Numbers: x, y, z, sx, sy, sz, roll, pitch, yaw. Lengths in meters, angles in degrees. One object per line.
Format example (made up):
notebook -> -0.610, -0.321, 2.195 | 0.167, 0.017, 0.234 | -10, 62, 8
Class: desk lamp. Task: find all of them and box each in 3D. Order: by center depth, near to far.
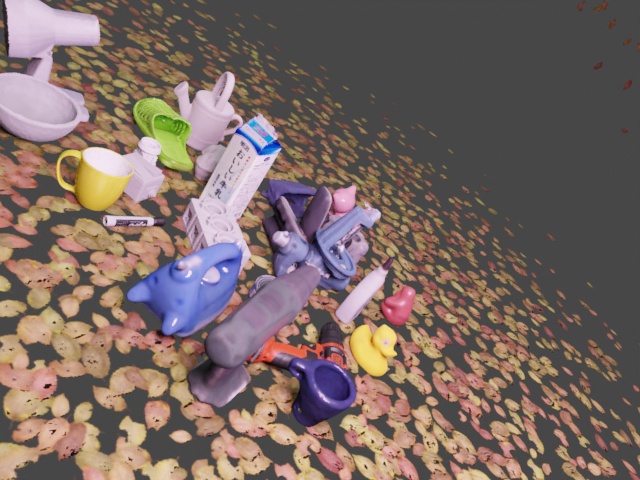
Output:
desk lamp -> -0.536, -0.367, 1.130 | 0.204, 0.213, 0.117 | 8, 39, -41

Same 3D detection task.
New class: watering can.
watering can -> -0.265, -0.319, 1.378 | 0.173, 0.194, 0.100 | 4, 42, -45

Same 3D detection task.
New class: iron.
iron -> -0.188, 0.053, 0.958 | 0.118, 0.141, 0.259 | 41, 28, 9

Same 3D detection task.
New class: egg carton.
egg carton -> -0.212, -0.155, 1.322 | 0.150, 0.069, 0.107 | 30, 29, -12

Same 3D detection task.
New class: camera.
camera -> 0.030, -0.017, 1.347 | 0.144, 0.100, 0.136 | 9, 38, -40

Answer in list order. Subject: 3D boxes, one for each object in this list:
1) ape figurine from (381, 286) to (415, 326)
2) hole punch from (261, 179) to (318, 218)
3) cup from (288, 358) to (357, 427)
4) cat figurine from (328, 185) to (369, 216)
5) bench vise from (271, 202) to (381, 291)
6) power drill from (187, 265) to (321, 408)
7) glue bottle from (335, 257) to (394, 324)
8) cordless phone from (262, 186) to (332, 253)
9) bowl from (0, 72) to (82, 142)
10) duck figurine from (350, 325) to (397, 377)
ape figurine -> 0.182, 0.141, 1.287 | 0.078, 0.092, 0.076 | 21, 32, -26
hole punch -> -0.071, -0.116, 1.396 | 0.109, 0.091, 0.101 | 2, 43, -46
cup -> -0.014, 0.245, 0.910 | 0.118, 0.095, 0.092 | 34, 28, -4
cat figurine -> 0.071, -0.084, 1.477 | 0.128, 0.117, 0.067 | 22, 31, -25
bench vise -> 0.016, 0.013, 1.162 | 0.208, 0.219, 0.121 | 4, 42, -45
power drill -> -0.103, 0.142, 0.846 | 0.075, 0.208, 0.230 | 40, 28, 8
glue bottle -> 0.100, 0.098, 1.176 | 0.037, 0.173, 0.078 | 43, 29, 13
cordless phone -> -0.037, -0.059, 1.248 | 0.094, 0.185, 0.147 | 10, 38, -39
bowl -> -0.542, -0.236, 1.073 | 0.168, 0.074, 0.167 | 27, 29, -16
duck figurine -> 0.112, 0.202, 1.124 | 0.078, 0.086, 0.104 | 8, 39, -41
